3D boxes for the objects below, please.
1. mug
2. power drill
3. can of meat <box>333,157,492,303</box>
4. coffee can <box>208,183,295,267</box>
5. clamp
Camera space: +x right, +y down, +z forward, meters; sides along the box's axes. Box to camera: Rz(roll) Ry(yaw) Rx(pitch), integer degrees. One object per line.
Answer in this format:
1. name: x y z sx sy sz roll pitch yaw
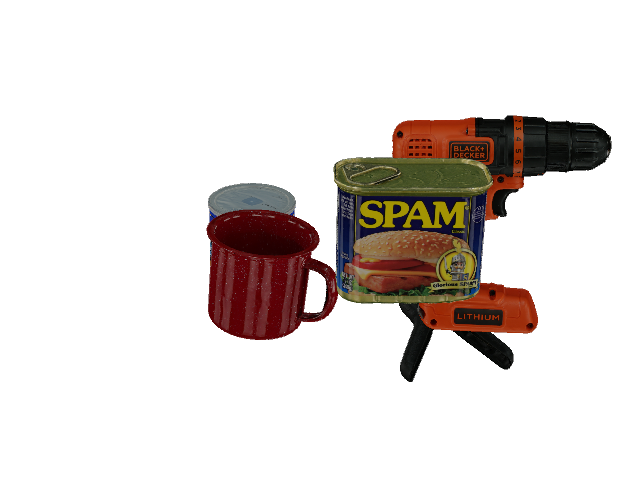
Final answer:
1. mug: -0.040 0.032 0.885 0.117 0.081 0.093 15 26 17
2. power drill: 0.155 -0.016 0.928 0.184 0.188 0.057 2 14 9
3. can of meat: 0.059 -0.006 0.707 0.102 0.084 0.057 0 24 -1
4. coffee can: -0.082 0.015 1.276 0.103 0.140 0.103 1 26 -1
5. clamp: 0.140 0.082 1.157 0.120 0.171 0.039 4 -44 -7
